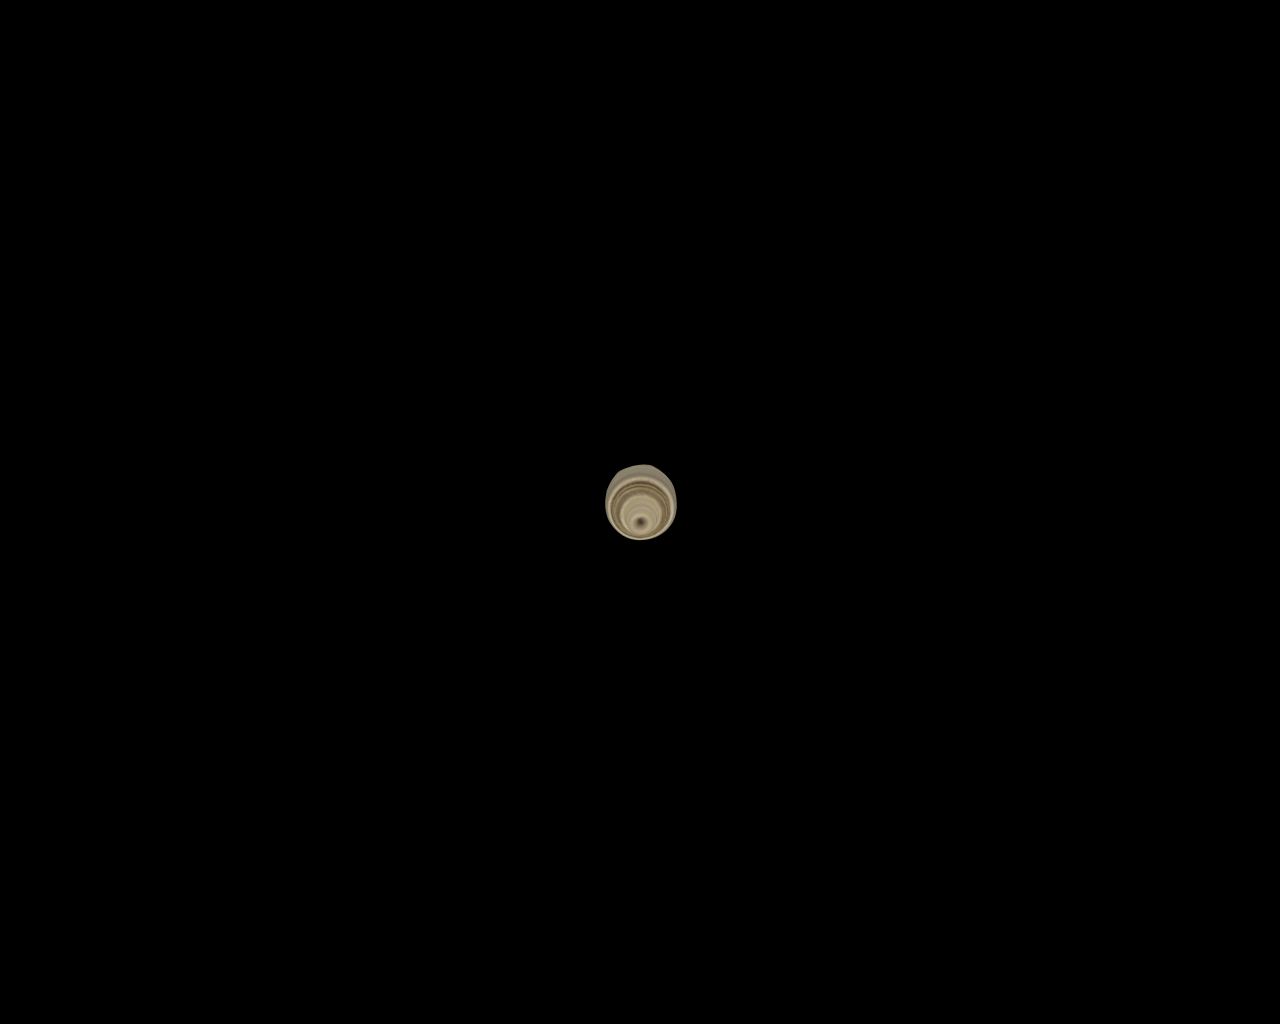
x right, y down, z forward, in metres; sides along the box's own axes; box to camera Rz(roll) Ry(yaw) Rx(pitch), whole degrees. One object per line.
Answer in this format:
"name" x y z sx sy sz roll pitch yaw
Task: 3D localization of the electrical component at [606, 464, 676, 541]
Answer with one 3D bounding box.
"electrical component" 0.001 -0.003 0.650 0.043 0.043 0.062 0 18 0
